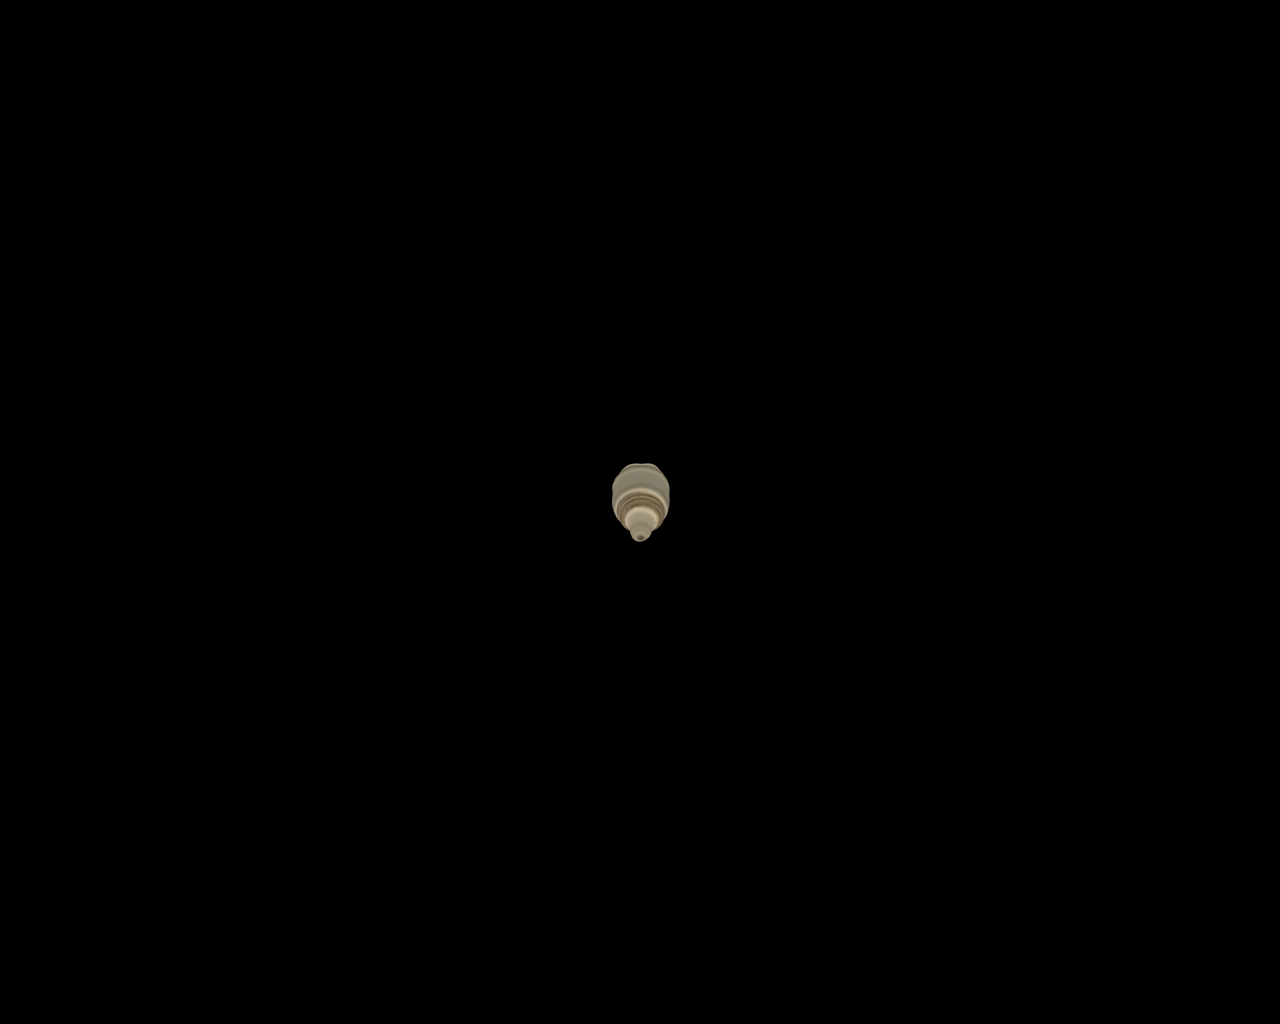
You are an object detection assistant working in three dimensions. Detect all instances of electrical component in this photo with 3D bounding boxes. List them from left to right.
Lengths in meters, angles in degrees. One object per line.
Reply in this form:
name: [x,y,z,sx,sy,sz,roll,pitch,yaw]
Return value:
electrical component: [0.001,-0.003,0.650,0.035,0.035,0.061,0,36,0]
